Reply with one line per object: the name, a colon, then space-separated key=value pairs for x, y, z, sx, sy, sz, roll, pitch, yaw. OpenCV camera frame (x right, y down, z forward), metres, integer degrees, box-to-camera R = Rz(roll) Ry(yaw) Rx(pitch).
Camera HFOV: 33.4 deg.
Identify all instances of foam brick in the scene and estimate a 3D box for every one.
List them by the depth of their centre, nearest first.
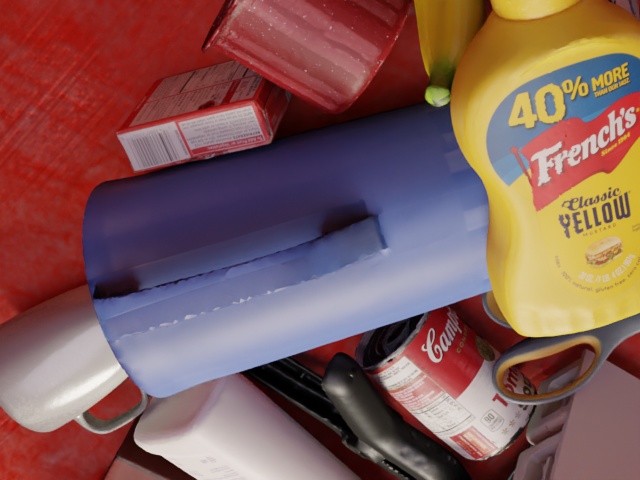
foam brick: x=-0.117 y=0.175 z=0.798 sx=0.078 sy=0.053 sz=0.051 roll=27 pitch=124 yaw=-4

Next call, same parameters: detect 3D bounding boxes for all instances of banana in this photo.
banana: x=0.055 y=-0.162 z=0.524 sx=0.037 sy=0.069 sz=0.198 roll=-10 pitch=89 yaw=11

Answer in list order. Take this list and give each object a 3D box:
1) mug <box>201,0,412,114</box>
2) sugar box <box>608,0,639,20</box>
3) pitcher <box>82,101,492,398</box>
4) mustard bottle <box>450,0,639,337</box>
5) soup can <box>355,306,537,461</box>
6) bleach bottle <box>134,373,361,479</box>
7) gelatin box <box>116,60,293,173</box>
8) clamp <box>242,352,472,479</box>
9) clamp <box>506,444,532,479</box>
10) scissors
mug: x=0.001 y=-0.130 z=0.565 sx=0.081 sy=0.093 sz=0.117 roll=29 pitch=87 yaw=-13
sugar box: x=0.101 y=-0.170 z=0.505 sx=0.048 sy=0.093 sz=0.176 roll=-18 pitch=116 yaw=23
pitcher: x=-0.004 y=0.001 z=0.599 sx=0.243 sy=0.149 sz=0.145 roll=-16 pitch=140 yaw=14
mustard bottle: x=0.111 y=-0.051 z=0.484 sx=0.096 sy=0.058 sz=0.191 roll=-18 pitch=119 yaw=1
soup can: x=0.081 y=0.086 z=0.687 sx=0.102 sy=0.068 sz=0.069 roll=42 pitch=121 yaw=-15
bleach bottle: x=-0.009 y=0.187 z=0.771 sx=0.250 sy=0.068 sz=0.103 roll=42 pitch=149 yaw=-21
gelatin box: x=-0.063 y=-0.075 z=0.614 sx=0.089 sy=0.073 sz=0.030 roll=-11 pitch=120 yaw=18
clamp: x=0.036 y=0.123 z=0.700 sx=0.210 sy=0.036 sz=0.165 roll=39 pitch=165 yaw=-19
clamp: x=0.112 y=0.207 z=0.737 sx=0.039 sy=0.120 sz=0.172 roll=41 pitch=134 yaw=33
scissors: x=0.188 y=0.030 z=0.651 sx=0.202 sy=0.016 sz=0.096 roll=-30 pitch=74 yaw=3
